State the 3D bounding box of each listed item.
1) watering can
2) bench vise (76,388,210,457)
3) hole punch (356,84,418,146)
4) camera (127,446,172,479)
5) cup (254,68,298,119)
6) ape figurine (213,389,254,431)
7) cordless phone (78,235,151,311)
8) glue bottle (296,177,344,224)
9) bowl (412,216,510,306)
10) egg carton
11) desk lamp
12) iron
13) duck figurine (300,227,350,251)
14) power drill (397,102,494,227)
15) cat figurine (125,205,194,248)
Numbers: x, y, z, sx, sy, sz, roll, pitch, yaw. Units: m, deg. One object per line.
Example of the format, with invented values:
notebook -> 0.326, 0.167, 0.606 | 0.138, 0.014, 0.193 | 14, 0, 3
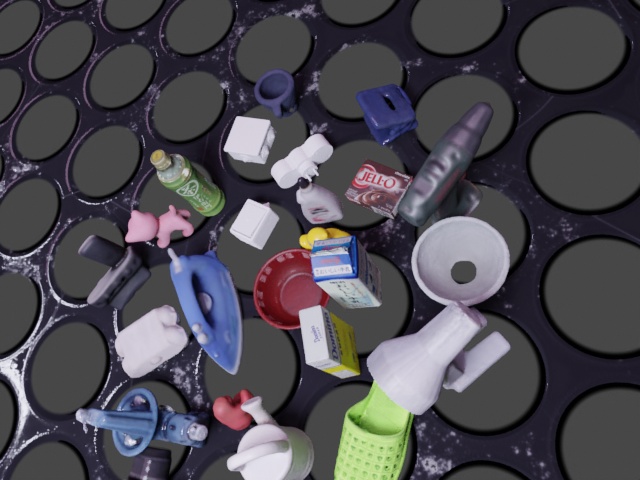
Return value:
watering can -> -0.091, 0.353, 0.956 | 0.101, 0.194, 0.172 | -42, 63, 0
bench vise -> -0.311, 0.319, 1.031 | 0.207, 0.220, 0.121 | -15, 66, 13
hole punch -> 0.138, -0.269, 1.174 | 0.101, 0.091, 0.108 | -30, 63, 6
camera -> -0.308, 0.453, 1.046 | 0.142, 0.101, 0.137 | 3, 71, 20
cup -> -0.084, -0.304, 1.262 | 0.091, 0.095, 0.117 | -15, 66, 13
ape figurine -> -0.164, 0.311, 1.055 | 0.077, 0.092, 0.076 | -16, 66, 13
cordless phone -> -0.460, 0.063, 1.200 | 0.094, 0.185, 0.148 | 32, 83, 27
glue bottle -> -0.011, -0.081, 1.107 | 0.078, 0.173, 0.037 | -13, 66, 14
bowl -> 0.252, 0.046, 1.023 | 0.167, 0.075, 0.167 | -7, 68, 17
egg carton -> -0.343, 0.209, 1.169 | 0.150, 0.069, 0.107 | -35, 63, 4
desk lamp -> 0.191, 0.180, 0.914 | 0.203, 0.214, 0.117 | -41, 62, 0
iron -> -0.230, 0.134, 1.118 | 0.118, 0.142, 0.258 | -28, 64, 7
duck figurine -> 0.010, 0.004, 1.116 | 0.104, 0.086, 0.077 | -4, 69, 18
power drill -> 0.232, -0.108, 1.014 | 0.075, 0.209, 0.230 | 36, 85, 27
cat figurine -> -0.356, -0.036, 1.240 | 0.127, 0.118, 0.067 | -28, 63, 7
